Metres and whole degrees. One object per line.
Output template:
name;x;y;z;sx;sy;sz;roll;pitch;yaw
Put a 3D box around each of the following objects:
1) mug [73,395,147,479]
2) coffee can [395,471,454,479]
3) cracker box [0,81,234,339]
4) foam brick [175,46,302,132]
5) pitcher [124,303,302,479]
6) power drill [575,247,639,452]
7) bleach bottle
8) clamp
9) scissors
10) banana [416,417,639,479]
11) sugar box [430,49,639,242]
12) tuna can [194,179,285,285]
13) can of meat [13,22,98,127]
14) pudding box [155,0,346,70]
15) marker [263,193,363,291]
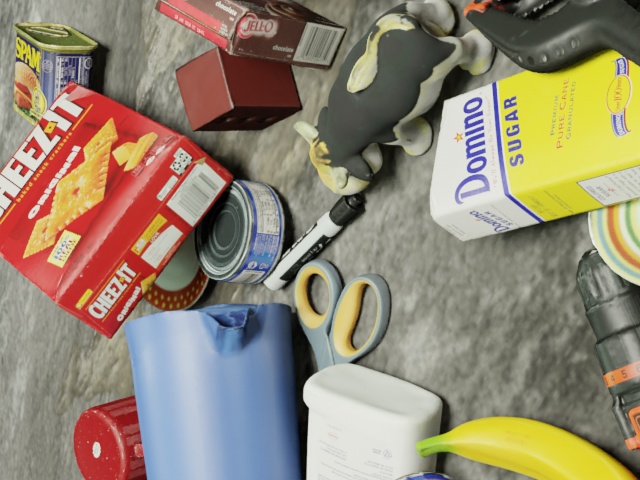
mug;-0.163;0.185;0.972;0.117;0.081;0.093;-4;94;43
coffee can;0.092;0.228;0.693;0.140;0.102;0.103;-146;58;-63
cracker box;-0.194;-0.034;0.897;0.164;0.072;0.214;-54;41;-7
foam brick;-0.063;-0.117;0.832;0.053;0.078;0.051;-20;82;43
pitcher;-0.077;0.175;0.837;0.145;0.149;0.243;-12;78;25
power drill;0.243;0.062;0.591;0.188;0.057;0.184;-32;74;43
bleach bottle;0.030;0.227;0.808;0.103;0.067;0.251;16;111;31
clamp;0.172;-0.150;0.612;0.210;0.036;0.164;12;70;55
scissors;-0.004;0.101;0.853;0.096;0.016;0.202;41;122;28
banana;0.151;0.151;0.676;0.198;0.069;0.037;15;137;52
sugar box;0.148;-0.063;0.641;0.177;0.048;0.093;-15;54;41
tuna can;-0.067;-0.007;0.870;0.086;0.033;0.086;-10;77;50
can of meat;-0.253;-0.154;1.011;0.102;0.057;0.084;35;123;50
pudding box;-0.051;-0.163;0.788;0.090;0.113;0.039;36;111;33
marker;-0.006;0.001;0.837;0.121;0.020;0.020;-44;67;38
